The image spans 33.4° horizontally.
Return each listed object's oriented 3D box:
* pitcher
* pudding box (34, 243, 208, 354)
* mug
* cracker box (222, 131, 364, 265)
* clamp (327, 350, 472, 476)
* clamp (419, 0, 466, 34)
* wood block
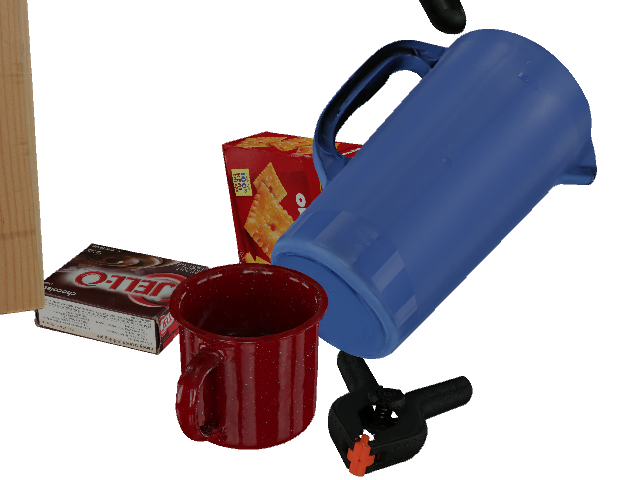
[{"bbox_3d":[0.069,-0.039,0.765,0.149,0.145,0.242,6,44,50],"label":"pitcher"},{"bbox_3d":[-0.156,0.044,0.843,0.114,0.039,0.090,9,26,19],"label":"pudding box"},{"bbox_3d":[-0.048,0.075,0.629,0.093,0.081,0.117,12,28,21],"label":"mug"},{"bbox_3d":[-0.003,-0.015,1.061,0.071,0.164,0.214,-21,22,-36],"label":"cracker box"},{"bbox_3d":[0.045,0.134,0.873,0.120,0.039,0.171,12,18,23],"label":"clamp"},{"bbox_3d":[0.043,-0.244,0.724,0.209,0.164,0.036,25,-22,-15],"label":"clamp"},{"bbox_3d":[-0.218,-0.064,0.624,0.090,0.206,0.090,-7,26,-22],"label":"wood block"}]
